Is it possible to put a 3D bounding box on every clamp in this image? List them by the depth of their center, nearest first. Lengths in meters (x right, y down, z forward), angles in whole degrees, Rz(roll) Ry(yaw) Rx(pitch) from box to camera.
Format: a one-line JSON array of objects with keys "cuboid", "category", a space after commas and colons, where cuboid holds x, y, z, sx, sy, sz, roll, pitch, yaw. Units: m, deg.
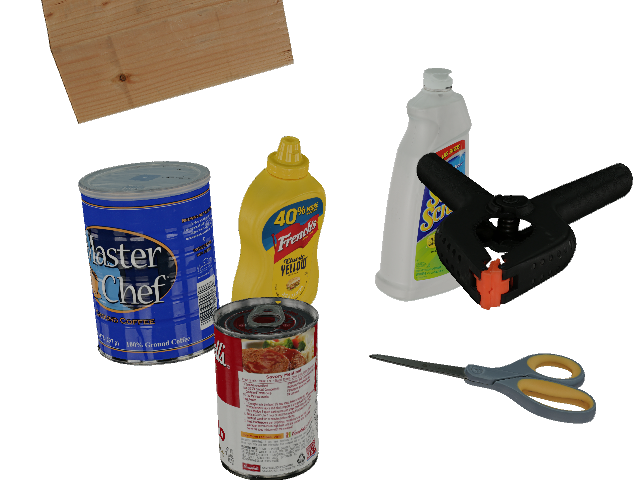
[{"cuboid": [0.125, -0.015, 0.761, 0.165, 0.036, 0.209, 7, 28, 22], "category": "clamp"}]

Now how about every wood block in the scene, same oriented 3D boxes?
[{"cuboid": [-0.139, -0.193, 0.979, 0.206, 0.090, 0.091, -16, -43, -5], "category": "wood block"}]

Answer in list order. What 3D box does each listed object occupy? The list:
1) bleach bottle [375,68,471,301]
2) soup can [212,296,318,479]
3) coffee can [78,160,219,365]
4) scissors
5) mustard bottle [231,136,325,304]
[{"cuboid": [0.117, -0.064, 1.183, 0.102, 0.251, 0.068, -12, 25, -30], "category": "bleach bottle"}, {"cuboid": [-0.034, 0.095, 0.695, 0.068, 0.102, 0.068, -1, 17, 0], "category": "soup can"}, {"cuboid": [-0.134, 0.016, 0.855, 0.103, 0.140, 0.103, -3, 17, 1], "category": "coffee can"}, {"cuboid": [0.154, 0.115, 0.971, 0.202, 0.016, 0.096, 18, 31, 19], "category": "scissors"}, {"cuboid": [-0.039, -0.014, 1.066, 0.096, 0.192, 0.058, -18, 37, -36], "category": "mustard bottle"}]
